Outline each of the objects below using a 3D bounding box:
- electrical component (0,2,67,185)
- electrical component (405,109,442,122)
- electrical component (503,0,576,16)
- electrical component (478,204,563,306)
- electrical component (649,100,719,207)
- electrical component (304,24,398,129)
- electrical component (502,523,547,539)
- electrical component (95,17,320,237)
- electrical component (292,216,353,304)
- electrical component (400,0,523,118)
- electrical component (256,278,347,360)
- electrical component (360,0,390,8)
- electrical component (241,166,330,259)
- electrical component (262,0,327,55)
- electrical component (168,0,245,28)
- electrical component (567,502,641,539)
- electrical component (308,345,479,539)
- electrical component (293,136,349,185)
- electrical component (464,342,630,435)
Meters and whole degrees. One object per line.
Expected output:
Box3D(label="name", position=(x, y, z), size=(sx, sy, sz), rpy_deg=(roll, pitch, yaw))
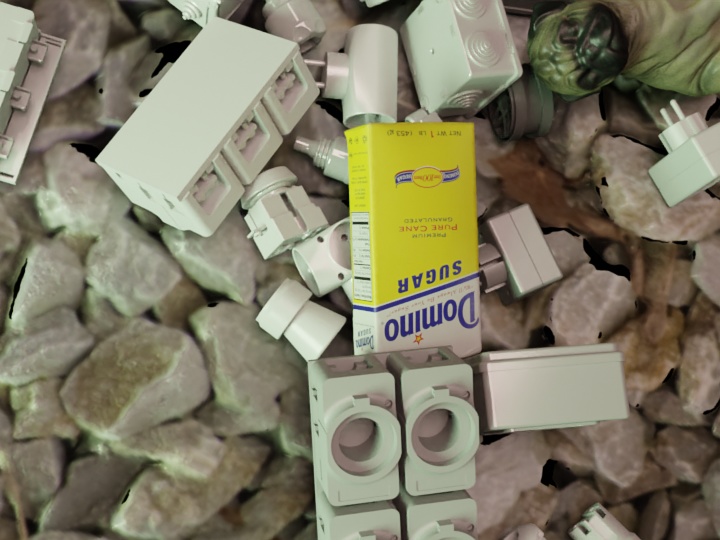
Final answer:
Box3D(label="electrical component", position=(-0.279, -0.135, 0.804), size=(0.079, 0.063, 0.121), rpy_deg=(16, 74, -6))
Box3D(label="electrical component", position=(0.046, -0.090, 0.863), size=(0.055, 0.048, 0.066), rpy_deg=(-33, 85, -23))
Box3D(label="electrical component", position=(0.168, -0.275, 0.924), size=(0.109, 0.056, 0.108), rpy_deg=(6, 76, -9))
Box3D(label="electrical component", position=(0.108, -0.005, 0.852), size=(0.077, 0.047, 0.065), rpy_deg=(-22, 82, -15))
Box3D(label="electrical component", position=(0.273, -0.105, 0.888), size=(0.047, 0.083, 0.075), rpy_deg=(-27, 82, -15))
Box3D(label="electrical component", position=(-0.009, -0.156, 0.869), size=(0.079, 0.043, 0.077), rpy_deg=(3, 76, -9))
Box3D(label="electrical component", position=(0.133, 0.224, 0.804), size=(0.062, 0.048, 0.048), rpy_deg=(42, 73, -6))
Box3D(label="electrical component", position=(-0.111, -0.108, 0.816), size=(0.089, 0.061, 0.150), rpy_deg=(24, 70, 31))
Box3D(label="electrical component", position=(0.000, 0.000, 0.833), size=(0.077, 0.044, 0.079), rpy_deg=(-29, 88, -14))
Box3D(label="electrical component", position=(0.078, -0.177, 0.863), size=(0.048, 0.100, 0.099), rpy_deg=(-10, 78, -25))
Box3D(label="electrical component", position=(-0.045, 0.038, 0.815), size=(0.055, 0.045, 0.045), rpy_deg=(37, 73, 0))
Box3D(label="electrical component", position=(0.060, -0.262, 0.860), size=(0.109, 0.109, 0.056), rpy_deg=(-28, 103, -28))
Box3D(label="electrical component", position=(-0.062, -0.046, 0.830), size=(0.066, 0.048, 0.055), rpy_deg=(-23, 80, -35))
Box3D(label="electrical component", position=(-0.059, -0.207, 0.873), size=(0.043, 0.043, 0.062), rpy_deg=(-30, 83, -16))
Box3D(label="electrical component", position=(-0.118, -0.240, 0.860), size=(0.061, 0.061, 0.096), rpy_deg=(37, 73, 0))
Box3D(label="electrical component", position=(0.187, 0.206, 0.821), size=(0.040, 0.040, 0.046), rpy_deg=(-41, 80, -17))
Box3D(label="electrical component", position=(0.025, 0.155, 0.755), size=(0.105, 0.060, 0.186), rpy_deg=(-5, 101, -12))
Box3D(label="electrical component", position=(-0.023, -0.091, 0.856), size=(0.061, 0.035, 0.035), rpy_deg=(20, 74, -3))
Box3D(label="electrical component", position=(0.129, 0.091, 0.801), size=(0.109, 0.108, 0.056), rpy_deg=(-3, 80, -11))
